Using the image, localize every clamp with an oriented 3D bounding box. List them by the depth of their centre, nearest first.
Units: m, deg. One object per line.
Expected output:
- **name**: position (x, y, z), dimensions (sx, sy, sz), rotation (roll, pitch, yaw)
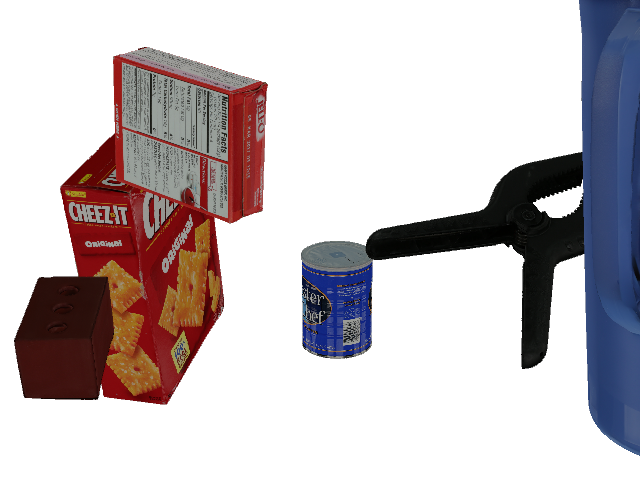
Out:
- **clamp**: position (0.163, 0.001, 0.824), dimensions (0.209, 0.036, 0.165), rotation (-32, 56, -22)

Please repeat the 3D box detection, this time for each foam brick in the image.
- **foam brick**: position (-0.177, 0.067, 0.746), dimensions (0.053, 0.051, 0.078), rotation (0, 31, -2)

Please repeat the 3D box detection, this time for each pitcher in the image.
- **pitcher**: position (0.186, -0.011, 0.528), dimensions (0.149, 0.243, 0.145), rotation (-4, 19, -3)

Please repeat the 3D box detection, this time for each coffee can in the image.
- **coffee can**: position (0.024, 0.083, 1.524), dimensions (0.103, 0.140, 0.103), rotation (0, 21, 0)

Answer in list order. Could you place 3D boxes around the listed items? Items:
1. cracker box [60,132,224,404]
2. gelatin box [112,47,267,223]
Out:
- **cracker box**: position (-0.148, 0.012, 0.953), dimensions (0.072, 0.214, 0.164), rotation (5, 31, 14)
- **gelatin box**: position (-0.070, -0.057, 0.571), dimensions (0.089, 0.073, 0.030), rotation (20, 31, 31)
